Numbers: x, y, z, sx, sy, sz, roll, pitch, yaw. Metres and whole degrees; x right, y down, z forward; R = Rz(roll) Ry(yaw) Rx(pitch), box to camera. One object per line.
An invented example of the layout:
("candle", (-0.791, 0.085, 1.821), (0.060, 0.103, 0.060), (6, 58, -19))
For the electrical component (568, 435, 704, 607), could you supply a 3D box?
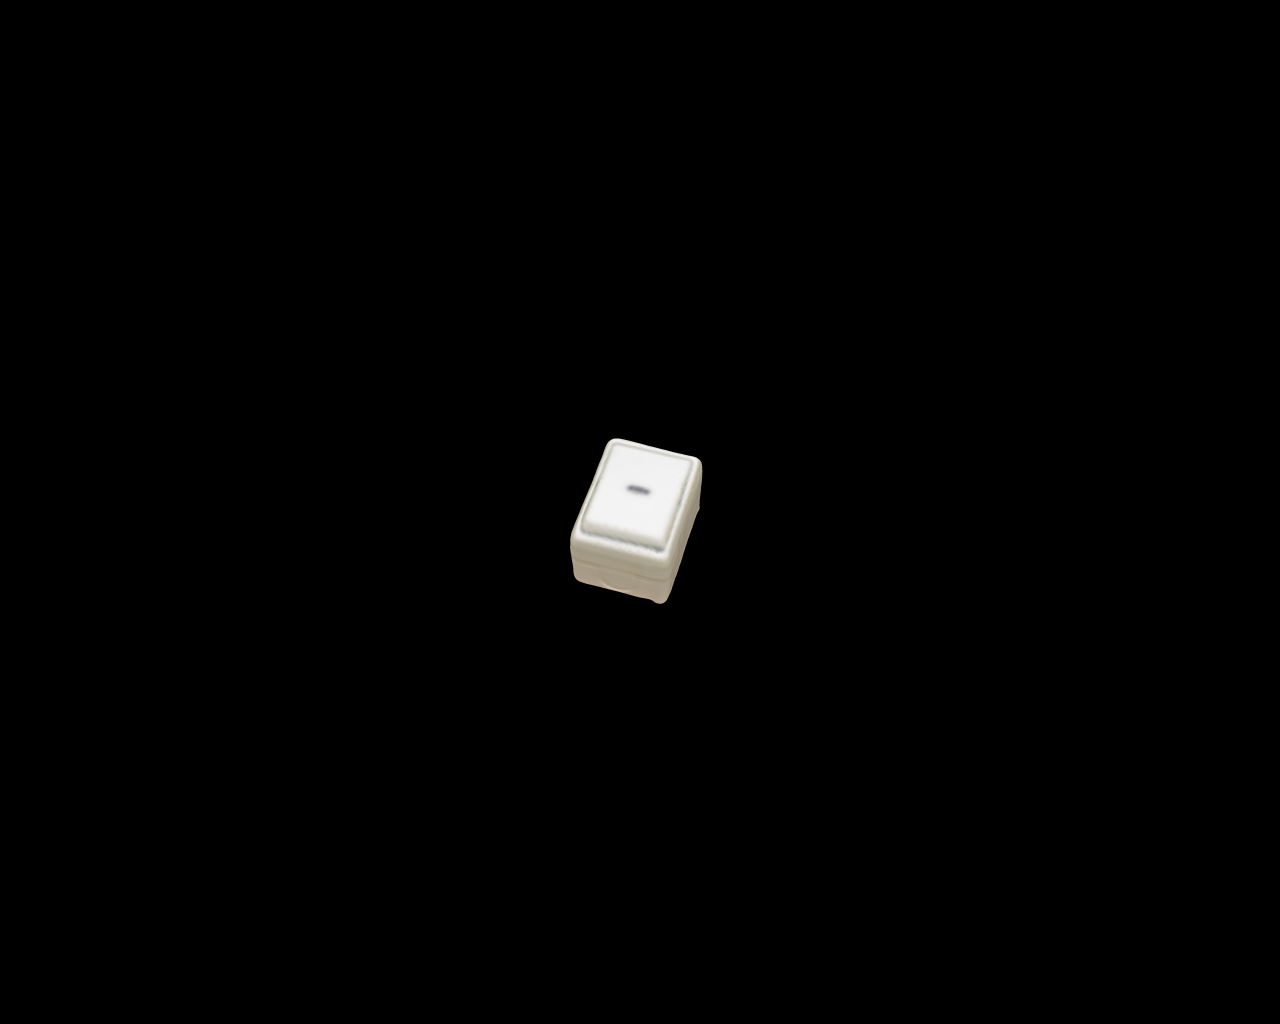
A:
("electrical component", (0.001, -0.003, 0.650), (0.062, 0.096, 0.061), (15, -32, 9))
